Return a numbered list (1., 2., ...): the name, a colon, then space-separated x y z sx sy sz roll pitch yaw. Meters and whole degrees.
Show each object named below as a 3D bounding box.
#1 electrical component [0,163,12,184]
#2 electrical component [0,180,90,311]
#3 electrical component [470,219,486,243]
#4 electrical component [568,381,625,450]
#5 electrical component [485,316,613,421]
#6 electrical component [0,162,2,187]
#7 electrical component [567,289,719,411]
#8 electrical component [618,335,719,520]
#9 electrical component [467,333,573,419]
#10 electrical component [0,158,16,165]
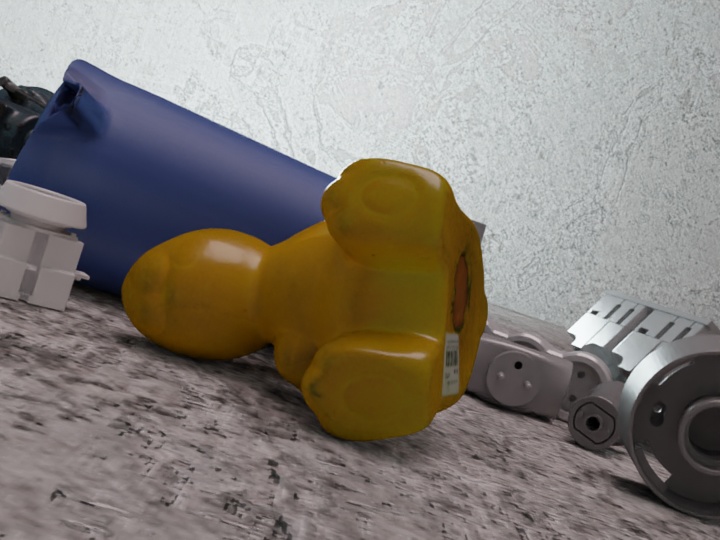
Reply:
1. electrical component: -0.259 -0.051 0.716 0.057 0.058 0.078 23 4 28
2. electrical component: -0.170 -0.014 0.555 0.066 0.055 0.048 17 3 -32
3. electrical component: 0.054 0.010 0.907 0.063 0.121 0.079 17 1 36
4. electrical component: 0.161 0.097 0.706 0.044 0.044 0.065 19 7 25
5. electrical component: 0.128 0.074 0.832 0.138 0.052 0.074 20 3 15
6. electrical component: -0.252 -0.050 0.628 0.042 0.063 0.081 35 8 20
7. electrical component: 0.241 0.084 0.839 0.105 0.060 0.186 47 -3 -10
8. electrical component: 0.191 0.085 0.582 0.099 0.099 0.064 19 9 11
9. electrical component: 0.106 0.075 0.751 0.077 0.044 0.079 19 2 6
10. electrical component: -0.277 -0.054 0.849 0.099 0.064 0.099 5 -3 0
